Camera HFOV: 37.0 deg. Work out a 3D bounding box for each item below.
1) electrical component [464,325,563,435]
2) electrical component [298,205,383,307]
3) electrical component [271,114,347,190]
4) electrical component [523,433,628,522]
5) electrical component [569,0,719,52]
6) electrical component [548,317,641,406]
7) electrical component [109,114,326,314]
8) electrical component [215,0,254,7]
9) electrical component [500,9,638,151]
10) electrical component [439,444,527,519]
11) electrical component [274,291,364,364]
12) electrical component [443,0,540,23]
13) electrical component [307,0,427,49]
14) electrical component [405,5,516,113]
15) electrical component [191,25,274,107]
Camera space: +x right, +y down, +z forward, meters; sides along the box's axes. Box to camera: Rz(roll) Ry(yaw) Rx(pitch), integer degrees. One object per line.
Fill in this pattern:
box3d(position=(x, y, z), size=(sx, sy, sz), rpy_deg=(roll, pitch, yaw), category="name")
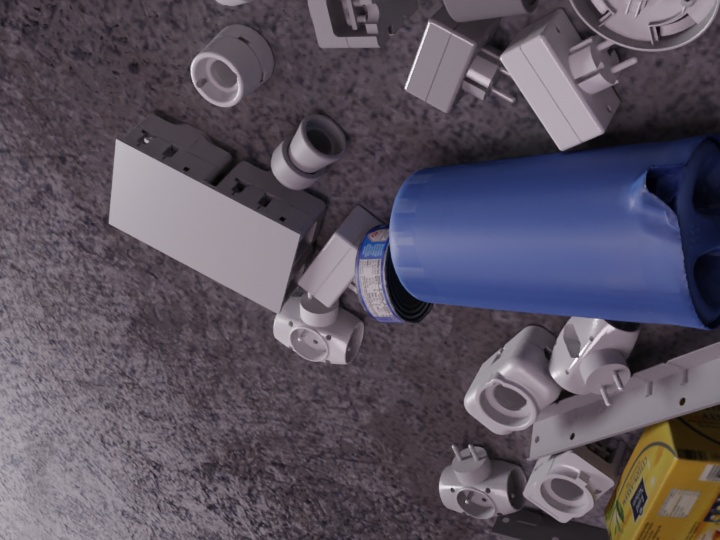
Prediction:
box3d(position=(0.138, 0.101, 0.950), size=(0.054, 0.059, 0.095), rpy_deg=(39, 136, -3), category="electrical component")
box3d(position=(0.000, 0.000, 0.959), size=(0.076, 0.047, 0.083), rpy_deg=(38, 136, -1), category="electrical component")
box3d(position=(-0.044, -0.098, 0.906), size=(0.045, 0.045, 0.055), rpy_deg=(44, 136, -8), category="electrical component")
box3d(position=(0.196, 0.188, 0.989), size=(0.050, 0.055, 0.089), rpy_deg=(35, 136, 1), category="electrical component")
box3d(position=(0.181, -0.186, 0.678), size=(0.099, 0.064, 0.099), rpy_deg=(17, 133, 19), category="electrical component")
box3d(position=(0.195, 0.074, 0.873), size=(0.043, 0.079, 0.077), rpy_deg=(12, 129, -21), category="electrical component")
box3d(position=(-0.131, -0.054, 0.985), size=(0.186, 0.060, 0.105), rpy_deg=(28, 135, 9), category="electrical component")
box3d(position=(-0.085, -0.228, 0.822), size=(0.055, 0.045, 0.045), rpy_deg=(-4, 123, 35), category="electrical component")
box3d(position=(0.155, -0.139, 0.747), size=(0.076, 0.047, 0.083), rpy_deg=(-22, 112, 41), category="electrical component")
box3d(position=(0.115, 0.202, 1.059), size=(0.077, 0.044, 0.079), rpy_deg=(-7, 121, 36), category="electrical component")
box3d(position=(-0.039, 0.044, 1.022), size=(0.077, 0.044, 0.079), rpy_deg=(18, 133, 18), category="electrical component")
box3d(position=(0.092, -0.213, 0.684), size=(0.060, 0.108, 0.108), rpy_deg=(4, 128, 21), category="electrical component")
box3d(position=(0.003, -0.197, 0.761), size=(0.056, 0.089, 0.050), rpy_deg=(6, 128, 28), category="electrical component")
box3d(position=(0.083, -0.148, 0.782), size=(0.077, 0.047, 0.065), rpy_deg=(31, 137, 9), category="electrical component")
box3d(position=(-0.106, -0.166, 0.885), size=(0.055, 0.047, 0.055), rpy_deg=(17, 133, 19), category="electrical component")
